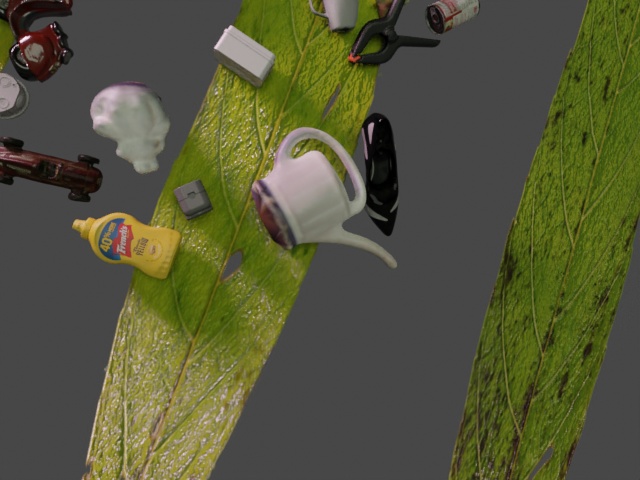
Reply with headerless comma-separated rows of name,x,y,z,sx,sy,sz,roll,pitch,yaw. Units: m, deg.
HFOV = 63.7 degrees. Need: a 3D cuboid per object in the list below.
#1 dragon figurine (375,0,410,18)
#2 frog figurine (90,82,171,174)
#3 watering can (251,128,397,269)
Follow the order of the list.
dragon figurine,0.160,-0.694,1.130,0.242,0.122,0.412,13,86,-30
frog figurine,-0.350,-0.206,0.959,0.138,0.121,0.161,-2,76,-32
watering can,0.003,-0.052,1.036,0.225,0.104,0.347,-29,94,-12
